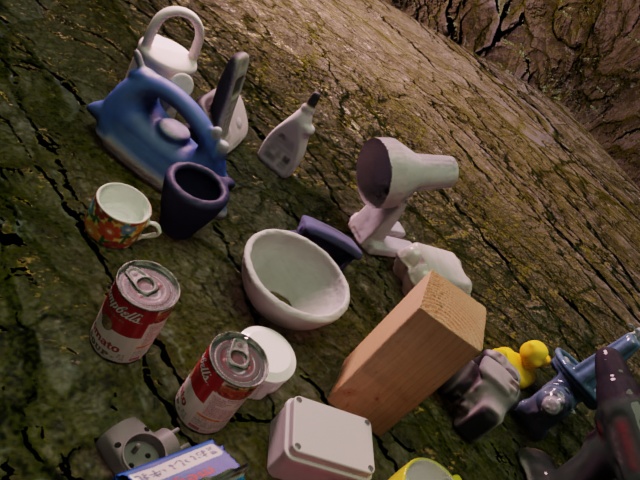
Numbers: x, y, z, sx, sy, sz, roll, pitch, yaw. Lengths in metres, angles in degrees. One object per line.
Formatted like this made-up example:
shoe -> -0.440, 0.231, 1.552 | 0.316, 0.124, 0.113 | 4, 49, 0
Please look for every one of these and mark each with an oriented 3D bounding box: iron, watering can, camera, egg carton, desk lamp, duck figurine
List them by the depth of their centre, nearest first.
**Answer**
iron -> -0.216, -0.161, 0.870 | 0.258, 0.141, 0.119 | 39, 33, 2
camera -> 0.232, 0.207, 0.876 | 0.136, 0.100, 0.143 | 42, 33, 8
watering can -> -0.251, -0.289, 0.946 | 0.172, 0.194, 0.101 | 48, 35, 17
duck figurine -> 0.356, 0.208, 1.004 | 0.105, 0.086, 0.077 | 22, 36, -21
desk lamp -> 0.138, -0.078, 1.034 | 0.204, 0.213, 0.117 | 8, 43, -37
egg carton -> 0.208, 0.065, 1.056 | 0.151, 0.069, 0.107 | 14, 40, -32

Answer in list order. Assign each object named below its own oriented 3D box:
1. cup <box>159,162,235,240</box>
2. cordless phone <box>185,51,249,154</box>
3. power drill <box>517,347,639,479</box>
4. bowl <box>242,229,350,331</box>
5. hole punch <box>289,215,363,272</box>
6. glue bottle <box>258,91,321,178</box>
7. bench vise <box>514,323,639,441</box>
cup -> -0.179, -0.050, 0.813 | 0.091, 0.095, 0.118 | 48, 34, 16
cordless phone -> -0.152, -0.248, 0.998 | 0.094, 0.185, 0.147 | 33, 33, -6
power drill -> 0.386, 0.295, 0.814 | 0.076, 0.208, 0.229 | 20, 37, -24
bowl -> -0.046, 0.068, 0.811 | 0.168, 0.074, 0.167 | 25, 35, -19
hole punch -> 0.008, 0.003, 0.926 | 0.109, 0.091, 0.101 | 28, 34, -13
glue bottle -> -0.045, -0.199, 1.047 | 0.078, 0.173, 0.037 | 41, 33, 6
bench vise -> 0.433, 0.233, 0.924 | 0.121, 0.219, 0.208 | 42, 33, 7
